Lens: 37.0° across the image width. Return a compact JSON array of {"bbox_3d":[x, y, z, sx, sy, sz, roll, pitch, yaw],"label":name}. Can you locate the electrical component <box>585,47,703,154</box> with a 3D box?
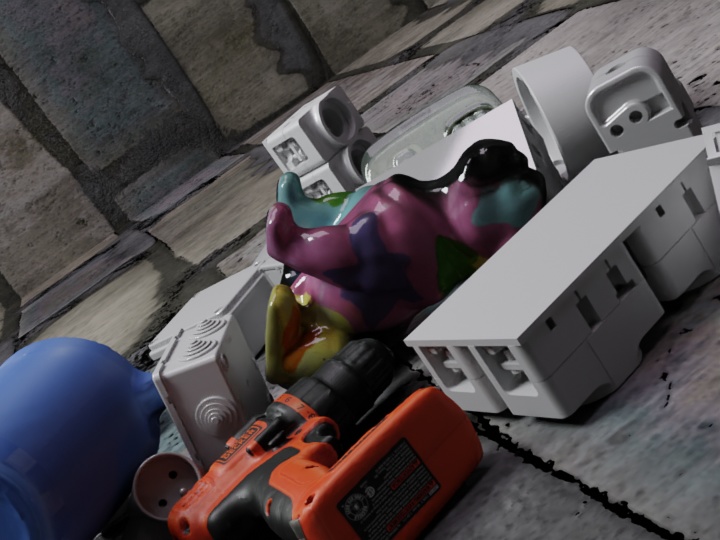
[{"bbox_3d":[0.197,-0.099,0.729,0.054,0.095,0.059,-27,16,27],"label":"electrical component"}]

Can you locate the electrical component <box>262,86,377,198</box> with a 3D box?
[{"bbox_3d":[-0.014,-0.099,1.087,0.062,0.150,0.089,-24,18,40],"label":"electrical component"}]

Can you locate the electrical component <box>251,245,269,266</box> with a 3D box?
[{"bbox_3d":[-0.077,-0.013,1.164,0.079,0.043,0.077,-29,15,21],"label":"electrical component"}]

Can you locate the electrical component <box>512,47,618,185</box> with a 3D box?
[{"bbox_3d":[0.173,-0.126,0.860,0.060,0.108,0.108,-27,15,6],"label":"electrical component"}]

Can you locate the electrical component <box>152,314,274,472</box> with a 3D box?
[{"bbox_3d":[-0.101,0.088,0.773,0.048,0.099,0.099,-20,16,8],"label":"electrical component"}]

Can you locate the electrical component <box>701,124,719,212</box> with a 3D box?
[{"bbox_3d":[0.209,-0.039,0.559,0.042,0.081,0.064,-13,-5,22],"label":"electrical component"}]

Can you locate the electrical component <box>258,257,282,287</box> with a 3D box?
[{"bbox_3d":[-0.044,0.003,1.003,0.061,0.061,0.096,-41,16,-23],"label":"electrical component"}]

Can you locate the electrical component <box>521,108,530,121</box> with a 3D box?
[{"bbox_3d":[0.169,-0.122,0.948,0.045,0.055,0.045,-32,15,9],"label":"electrical component"}]

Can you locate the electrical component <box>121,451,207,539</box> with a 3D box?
[{"bbox_3d":[-0.132,0.162,0.701,0.077,0.043,0.079,120,169,-70],"label":"electrical component"}]

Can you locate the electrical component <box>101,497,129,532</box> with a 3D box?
[{"bbox_3d":[-0.227,0.176,0.863,0.074,0.052,0.138,-37,14,-10],"label":"electrical component"}]

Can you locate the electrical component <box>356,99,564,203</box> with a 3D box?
[{"bbox_3d":[0.081,-0.052,0.854,0.150,0.062,0.089,-29,49,22],"label":"electrical component"}]

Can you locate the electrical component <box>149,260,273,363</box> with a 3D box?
[{"bbox_3d":[-0.133,0.053,1.046,0.109,0.056,0.108,-25,17,32],"label":"electrical component"}]

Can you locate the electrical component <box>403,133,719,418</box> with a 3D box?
[{"bbox_3d":[0.130,0.005,0.614,0.186,0.060,0.105,-41,16,-25],"label":"electrical component"}]
